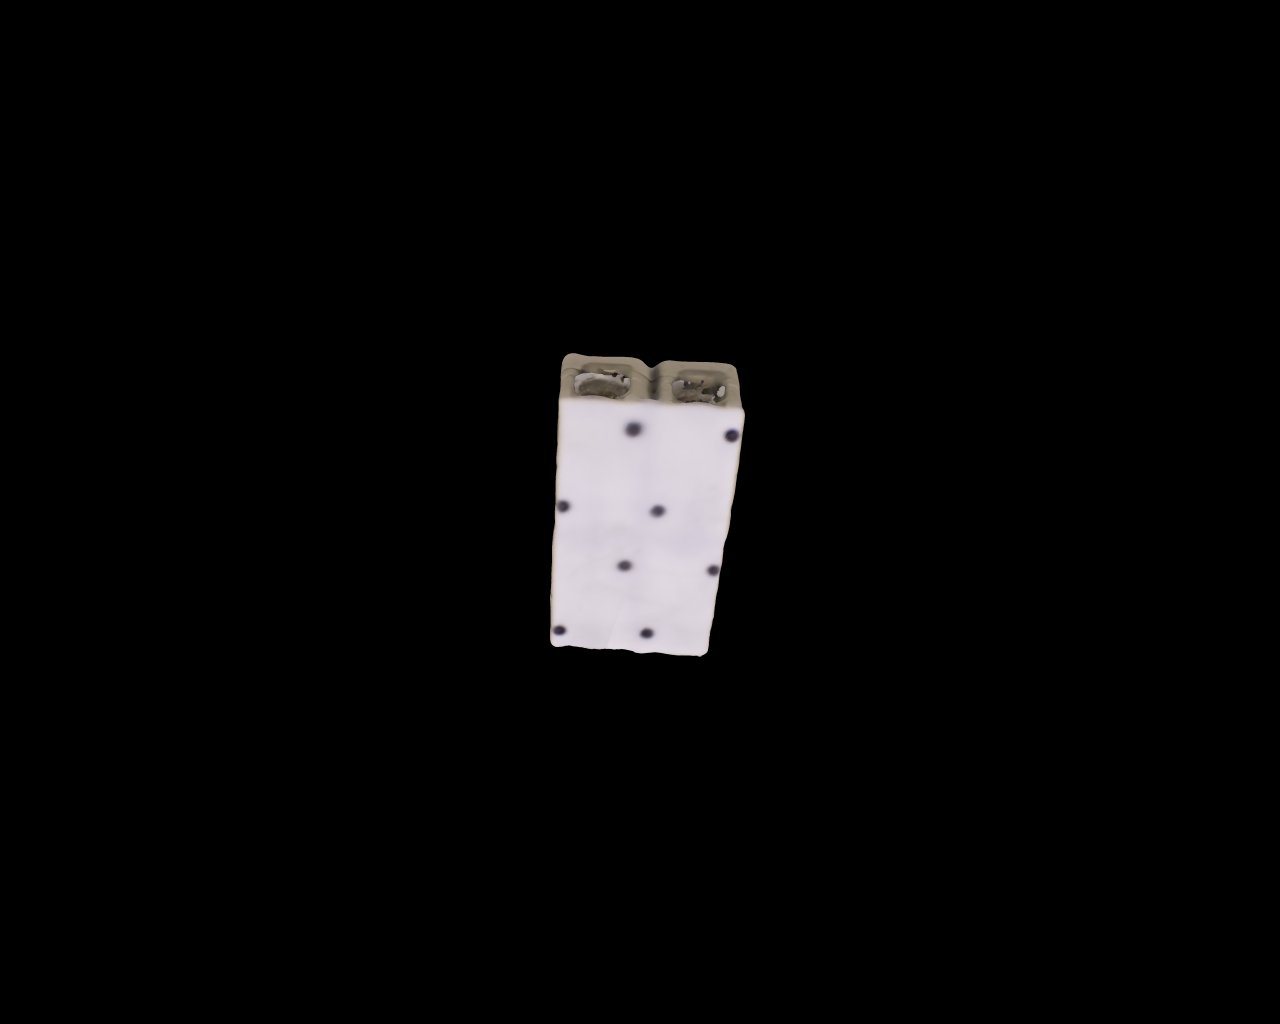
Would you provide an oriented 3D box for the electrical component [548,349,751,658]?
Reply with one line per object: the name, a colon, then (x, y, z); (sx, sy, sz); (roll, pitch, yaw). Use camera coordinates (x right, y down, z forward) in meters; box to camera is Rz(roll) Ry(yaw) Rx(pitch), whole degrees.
electrical component: (0.001, -0.003, 0.650); (0.105, 0.186, 0.060); (3, 36, -2)
